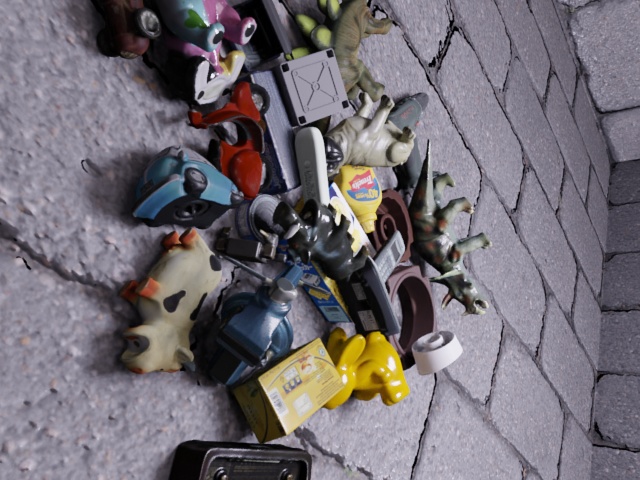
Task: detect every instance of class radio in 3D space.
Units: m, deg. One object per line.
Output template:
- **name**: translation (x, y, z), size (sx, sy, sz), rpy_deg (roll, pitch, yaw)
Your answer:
- **radio**: translation (-0.112, 0.366, 0.785), size (0.229, 0.073, 0.131), rpy_deg (26, 65, -45)

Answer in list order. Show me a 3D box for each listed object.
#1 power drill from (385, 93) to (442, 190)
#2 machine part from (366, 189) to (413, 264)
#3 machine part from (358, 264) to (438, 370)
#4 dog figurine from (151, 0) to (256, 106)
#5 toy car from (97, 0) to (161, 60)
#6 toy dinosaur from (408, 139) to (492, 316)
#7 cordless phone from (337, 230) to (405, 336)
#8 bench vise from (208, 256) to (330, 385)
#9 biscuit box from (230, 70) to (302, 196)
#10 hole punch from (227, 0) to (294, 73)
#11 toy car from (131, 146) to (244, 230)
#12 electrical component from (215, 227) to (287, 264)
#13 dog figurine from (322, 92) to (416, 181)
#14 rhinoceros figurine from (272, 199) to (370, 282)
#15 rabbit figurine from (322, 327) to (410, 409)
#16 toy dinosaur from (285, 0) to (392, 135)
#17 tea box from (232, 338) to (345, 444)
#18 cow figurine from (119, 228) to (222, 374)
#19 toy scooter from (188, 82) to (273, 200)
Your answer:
- **power drill**: translation (0.226, -0.235, 1.280), size (0.232, 0.086, 0.207), rpy_deg (-33, 113, -46)
- **machine part**: translation (0.135, -0.023, 1.156), size (0.179, 0.056, 0.179), rpy_deg (13, 73, -49)
- **machine part**: translation (0.167, 0.161, 1.141), size (0.201, 0.087, 0.201), rpy_deg (-15, 98, -50)
- **dog figurine**: translation (-0.206, -0.325, 0.769), size (0.219, 0.191, 0.108), rpy_deg (45, 46, 9)
- **toy car**: translation (-0.266, -0.339, 0.698), size (0.053, 0.089, 0.202), rpy_deg (-17, 98, -54)
- **toy dinosaur**: translation (0.269, -0.016, 1.239), size (0.404, 0.192, 0.131), rpy_deg (57, 6, -13)
- **cordless phone**: translation (0.123, 0.076, 1.002), size (0.184, 0.089, 0.146), rpy_deg (-45, 119, -47)
- **bench vise**: translation (-0.078, 0.100, 0.790), size (0.241, 0.129, 0.223), rpy_deg (-51, 165, -54)
- **biscuit box**: translation (-0.086, -0.178, 0.912), size (0.063, 0.059, 0.202), rpy_deg (-31, 108, -49)
- **hole punch**: translation (-0.105, -0.353, 0.912), size (0.142, 0.092, 0.116), rpy_deg (62, 13, -19)
- **toy car**: translation (-0.187, -0.079, 0.748), size (0.161, 0.109, 0.103), rpy_deg (4, 57, -58)
- **electrical component**: translation (-0.108, 0.008, 0.834), size (0.078, 0.102, 0.045), rpy_deg (33, 65, -69)
- **dog figurine**: translation (0.069, -0.156, 0.994), size (0.190, 0.121, 0.172), rpy_deg (-46, 112, -8)
- **rhinoceros figurine**: translation (-0.002, -0.003, 0.869), size (0.112, 0.073, 0.190), rpy_deg (-43, 130, 2)
- **rabbit figurine**: translation (0.065, 0.245, 0.989), size (0.173, 0.122, 0.162), rpy_deg (-16, 104, -31)
- **toy dinosaur**: translation (0.029, -0.341, 1.049), size (0.198, 0.105, 0.471), rpy_deg (18, 75, -39)
- **tea box**: translation (-0.046, 0.236, 0.860), size (0.169, 0.068, 0.098), rpy_deg (-18, 79, -55)
- **cow figurine**: translation (-0.198, 0.092, 0.722), size (0.127, 0.086, 0.195), rpy_deg (48, 49, -26)
- **toy scooter**: translation (-0.139, -0.148, 0.820), size (0.135, 0.075, 0.183), rpy_deg (-13, 110, -43)
